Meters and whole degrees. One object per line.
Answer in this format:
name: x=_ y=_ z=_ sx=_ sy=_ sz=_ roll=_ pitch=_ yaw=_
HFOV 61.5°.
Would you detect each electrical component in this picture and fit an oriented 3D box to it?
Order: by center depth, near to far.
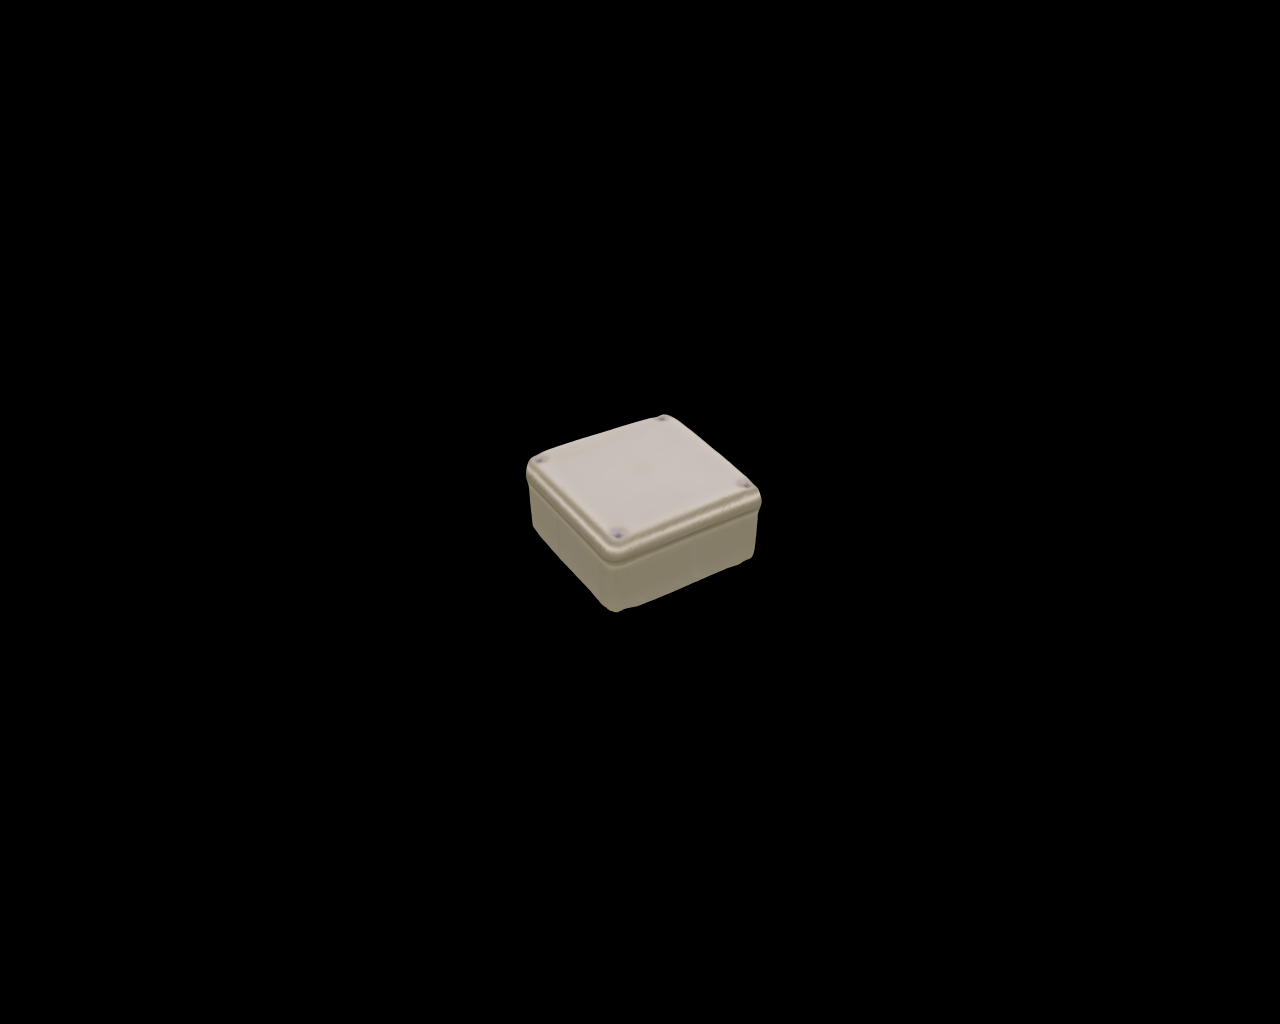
electrical component: x=0.001 y=-0.003 z=0.650 sx=0.109 sy=0.056 sz=0.109 roll=-20 pitch=41 yaw=-25
